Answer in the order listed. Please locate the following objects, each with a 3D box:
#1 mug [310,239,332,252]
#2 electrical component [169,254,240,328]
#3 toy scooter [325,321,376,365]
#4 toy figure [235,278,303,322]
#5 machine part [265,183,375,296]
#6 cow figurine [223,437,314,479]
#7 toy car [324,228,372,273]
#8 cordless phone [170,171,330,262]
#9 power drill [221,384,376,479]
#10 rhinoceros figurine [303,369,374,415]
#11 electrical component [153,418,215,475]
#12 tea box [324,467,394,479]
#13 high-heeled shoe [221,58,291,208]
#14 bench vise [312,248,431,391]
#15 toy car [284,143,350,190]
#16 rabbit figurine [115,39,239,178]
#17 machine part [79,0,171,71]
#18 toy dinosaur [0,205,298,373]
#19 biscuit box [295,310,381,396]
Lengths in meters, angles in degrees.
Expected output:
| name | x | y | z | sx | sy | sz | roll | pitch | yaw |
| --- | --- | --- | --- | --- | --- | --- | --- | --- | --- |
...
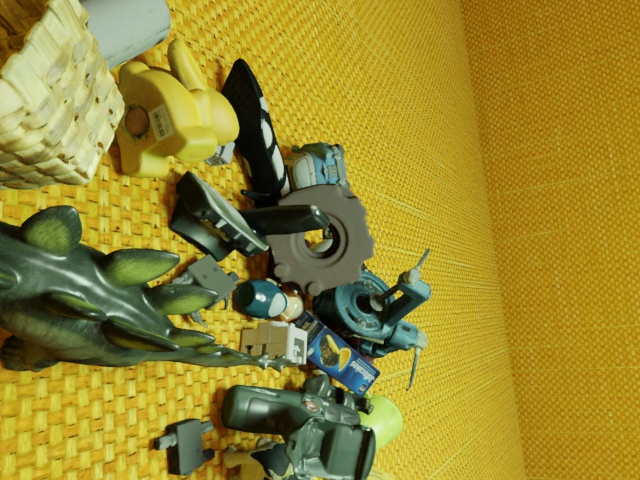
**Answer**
| name | x | y | z | sx | sy | sz | roll | pitch | yaw |
| --- | --- | --- | --- | --- | --- | --- | --- | --- | --- |
| mug | 0.014 | 0.052 | 0.992 | 0.109 | 0.081 | 0.107 | 61 | 24 | -20 |
| electrical component | -0.153 | 0.067 | 0.723 | 0.078 | 0.045 | 0.102 | 45 | 32 | -3 |
| toy scooter | 0.070 | 0.184 | 1.056 | 0.183 | 0.075 | 0.135 | 14 | 64 | -63 |
| toy figure | -0.070 | 0.100 | 0.848 | 0.154 | 0.064 | 0.058 | 24 | 24 | -55 |
| machine part | -0.002 | -0.003 | 0.829 | 0.056 | 0.179 | 0.179 | -133 | -150 | -84 |
| cow figurine | -0.051 | 0.317 | 0.768 | 0.167 | 0.098 | 0.068 | 18 | 61 | -57 |
| toy car | 0.070 | 0.046 | 1.069 | 0.089 | 0.053 | 0.202 | 28 | 34 | -53 |
| cordless phone | -0.092 | -0.036 | 0.718 | 0.146 | 0.184 | 0.089 | 45 | 48 | -47 |
| power drill | -0.005 | 0.249 | 0.719 | 0.232 | 0.207 | 0.086 | 18 | 88 | -22 |
| rhinoceros figurine | 0.025 | 0.277 | 0.915 | 0.073 | 0.112 | 0.190 | -56 | 150 | -15 |
| electrical component | -0.165 | 0.255 | 0.659 | 0.094 | 0.021 | 0.063 | 9 | 74 | -61 |
| tea box | 0.072 | 0.464 | 0.979 | 0.169 | 0.068 | 0.098 | 43 | 45 | -50 |
| high-heeled shoe | -0.089 | -0.157 | 0.873 | 0.145 | 0.086 | 0.248 | 6 | 81 | -62 |
| bench vise | 0.112 | 0.119 | 0.889 | 0.223 | 0.240 | 0.129 | 33 | 50 | -6 |
| toy car | -0.017 | -0.117 | 0.957 | 0.103 | 0.162 | 0.109 | -13 | 101 | -17 |
| rabbit figurine | -0.178 | -0.160 | 0.686 | 0.173 | 0.122 | 0.162 | -17 | 80 | -58 |
| machine part | -0.246 | -0.238 | 0.612 | 0.079 | 0.079 | 0.243 | 64 | 33 | -27 |
| toy dinosaur | -0.202 | 0.062 | 0.470 | 0.470 | 0.199 | 0.105 | 33 | 56 | -51 |
| biscuit box | 0.026 | 0.201 | 0.926 | 0.063 | 0.059 | 0.202 | -51 | 132 | -8 |
